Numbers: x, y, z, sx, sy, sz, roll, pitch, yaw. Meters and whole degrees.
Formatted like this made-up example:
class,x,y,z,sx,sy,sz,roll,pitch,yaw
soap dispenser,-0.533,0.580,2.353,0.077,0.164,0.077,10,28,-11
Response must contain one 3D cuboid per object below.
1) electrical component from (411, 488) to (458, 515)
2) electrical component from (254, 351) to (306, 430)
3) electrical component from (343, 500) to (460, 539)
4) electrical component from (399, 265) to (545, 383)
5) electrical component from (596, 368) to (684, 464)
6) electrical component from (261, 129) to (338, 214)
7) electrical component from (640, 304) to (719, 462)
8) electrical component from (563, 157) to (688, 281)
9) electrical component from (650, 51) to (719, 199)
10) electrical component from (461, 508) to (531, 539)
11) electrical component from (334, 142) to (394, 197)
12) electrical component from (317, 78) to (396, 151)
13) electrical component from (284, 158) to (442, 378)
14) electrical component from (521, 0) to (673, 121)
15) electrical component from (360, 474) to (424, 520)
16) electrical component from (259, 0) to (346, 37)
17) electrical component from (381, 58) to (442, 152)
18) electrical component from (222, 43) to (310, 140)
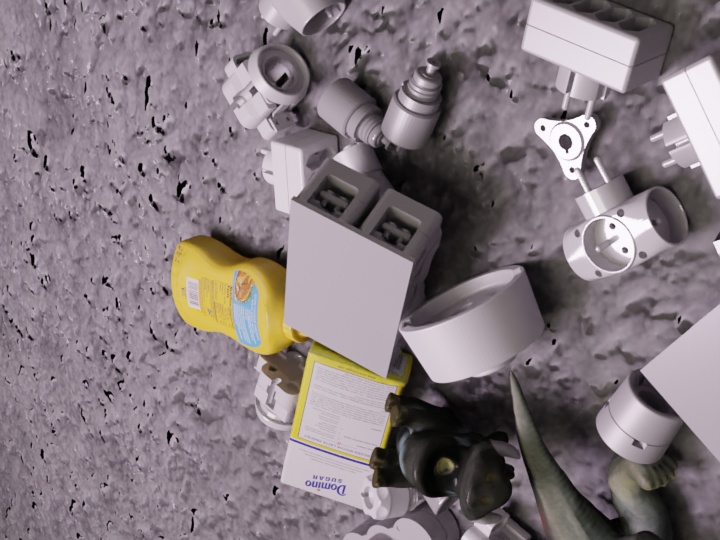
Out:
class,x,y,z,sx,sy,sz,roll,pitch,yaw
electrical component,0.066,0.188,0.980,0.055,0.045,0.045,43,135,22
electrical component,-0.074,0.123,1.081,0.078,0.058,0.057,38,130,26
electrical component,0.027,0.269,1.039,0.138,0.074,0.052,-31,87,49
electrical component,0.092,0.048,0.839,0.108,0.108,0.060,-17,103,48
electrical component,0.208,0.105,0.786,0.055,0.055,0.047,41,130,23
electrical component,-0.062,-0.091,0.966,0.077,0.047,0.065,20,123,38
electrical component,0.275,0.089,0.703,0.150,0.062,0.089,51,137,14
electrical component,0.176,-0.040,0.751,0.077,0.044,0.079,-29,89,49
electrical component,0.219,-0.088,0.682,0.076,0.047,0.083,-24,92,49
electrical component,0.124,0.252,0.945,0.057,0.058,0.078,37,133,31
electrical component,0.005,-0.075,0.912,0.044,0.044,0.065,-29,83,49
electrical component,0.000,-0.126,0.891,0.078,0.040,0.040,42,134,23
electrical component,0.000,0.000,0.891,0.105,0.060,0.186,28,149,12
electrical component,0.154,-0.138,0.722,0.083,0.047,0.075,32,130,31
electrical component,0.035,0.210,1.008,0.043,0.062,0.043,6,97,61
electrical component,-0.059,-0.227,0.895,0.077,0.044,0.079,56,138,8
electrical component,0.045,-0.130,0.842,0.040,0.040,0.078,43,135,22
electrical component,-0.080,-0.162,0.941,0.057,0.058,0.078,-34,84,51
